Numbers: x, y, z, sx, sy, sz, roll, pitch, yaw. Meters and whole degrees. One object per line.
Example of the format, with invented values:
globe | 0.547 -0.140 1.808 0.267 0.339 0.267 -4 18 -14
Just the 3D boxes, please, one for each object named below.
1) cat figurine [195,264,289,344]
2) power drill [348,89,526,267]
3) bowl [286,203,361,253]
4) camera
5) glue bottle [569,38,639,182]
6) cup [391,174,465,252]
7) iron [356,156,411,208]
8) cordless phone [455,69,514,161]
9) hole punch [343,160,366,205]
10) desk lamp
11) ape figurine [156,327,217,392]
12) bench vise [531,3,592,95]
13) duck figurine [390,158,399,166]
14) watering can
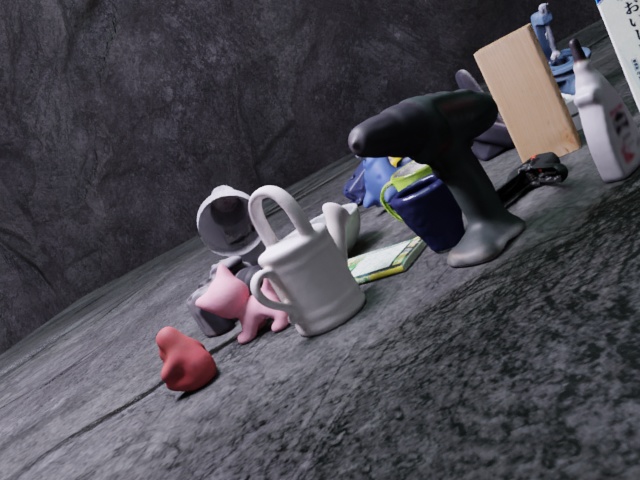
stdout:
cat figurine | -0.113 0.086 0.846 0.127 0.118 0.067 -24 12 23
power drill | 0.153 -0.079 0.680 0.230 0.208 0.075 -37 13 -36
bowl | 0.009 0.004 1.034 0.167 0.075 0.167 -28 11 6
camera | -0.142 0.084 0.981 0.143 0.101 0.136 -37 13 -38
glue bottle | 0.335 -0.160 0.686 0.078 0.173 0.037 -37 13 -36
cup | 0.161 -0.039 0.784 0.091 0.095 0.118 -21 13 37
iron | 0.189 -0.169 1.198 0.259 0.141 0.118 -34 12 -26
cordless phone | 0.326 -0.265 1.176 0.094 0.185 0.147 -29 11 1
hole punch | 0.102 -0.147 1.460 0.101 0.091 0.108 -29 11 -1
desk lamp | -0.150 -0.006 1.114 0.118 0.214 0.203 -29 11 -1
ape figurine | -0.187 0.157 0.775 0.078 0.092 0.076 -37 14 -38
bench vise | 0.494 -0.396 1.256 0.122 0.220 0.207 -32 11 -17
duck figurine | 0.194 -0.181 1.394 0.105 0.086 0.077 -31 11 -12
watering can | -0.025 0.014 0.745 0.100 0.194 0.173 -22 13 32
